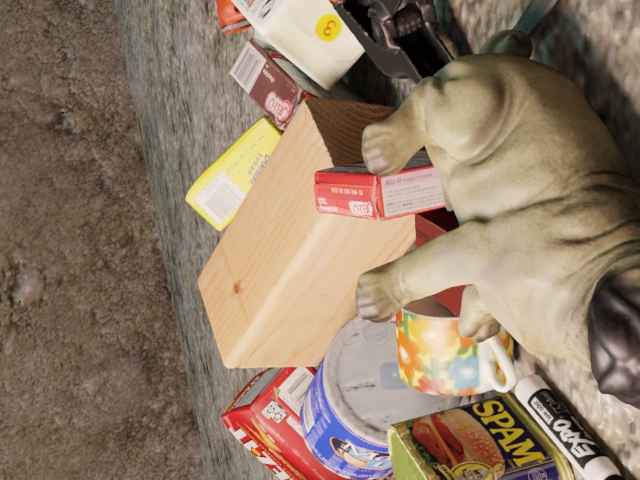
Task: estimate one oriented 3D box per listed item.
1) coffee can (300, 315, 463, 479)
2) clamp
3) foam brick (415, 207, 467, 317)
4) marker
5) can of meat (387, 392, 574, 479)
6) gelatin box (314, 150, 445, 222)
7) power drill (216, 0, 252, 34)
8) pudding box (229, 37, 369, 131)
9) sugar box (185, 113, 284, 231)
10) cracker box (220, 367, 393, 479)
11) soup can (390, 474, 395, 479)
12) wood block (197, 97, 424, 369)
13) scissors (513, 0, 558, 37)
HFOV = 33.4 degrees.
[{"bbox_3d":[0.043,0.122,0.824,0.140,0.102,0.103,110,145,-66],"label":"coffee can"},{"bbox_3d":[0.056,-0.124,0.647,0.164,0.036,0.210,69,169,-24],"label":"clamp"},{"bbox_3d":[0.095,0.011,0.635,0.078,0.051,0.053,-136,38,-67],"label":"foam brick"},{"bbox_3d":[0.144,0.116,0.593,0.121,0.020,0.020,-124,26,-57],"label":"marker"},{"bbox_3d":[0.098,0.147,0.670,0.102,0.083,0.057,-127,28,-60],"label":"can of meat"},{"bbox_3d":[0.051,-0.034,0.659,0.073,0.089,0.030,10,111,59],"label":"gelatin box"},{"bbox_3d":[-0.110,-0.303,1.007,0.187,0.057,0.184,55,-158,-47],"label":"power drill"},{"bbox_3d":[-0.009,-0.111,0.835,0.039,0.089,0.114,-60,37,18],"label":"pudding box"},{"bbox_3d":[-0.050,-0.072,0.895,0.048,0.093,0.176,46,-163,-5],"label":"sugar box"},{"bbox_3d":[-0.004,0.195,0.994,0.164,0.072,0.214,44,163,-1],"label":"cracker box"},{"bbox_3d":[0.096,0.204,0.756,0.102,0.068,0.068,-128,29,-60],"label":"soup can"},{"bbox_3d":[-0.006,0.001,0.797,0.206,0.090,0.091,-55,45,40],"label":"wood block"},{"bbox_3d":[0.114,-0.146,0.501,0.202,0.016,0.096,169,90,-76],"label":"scissors"}]
